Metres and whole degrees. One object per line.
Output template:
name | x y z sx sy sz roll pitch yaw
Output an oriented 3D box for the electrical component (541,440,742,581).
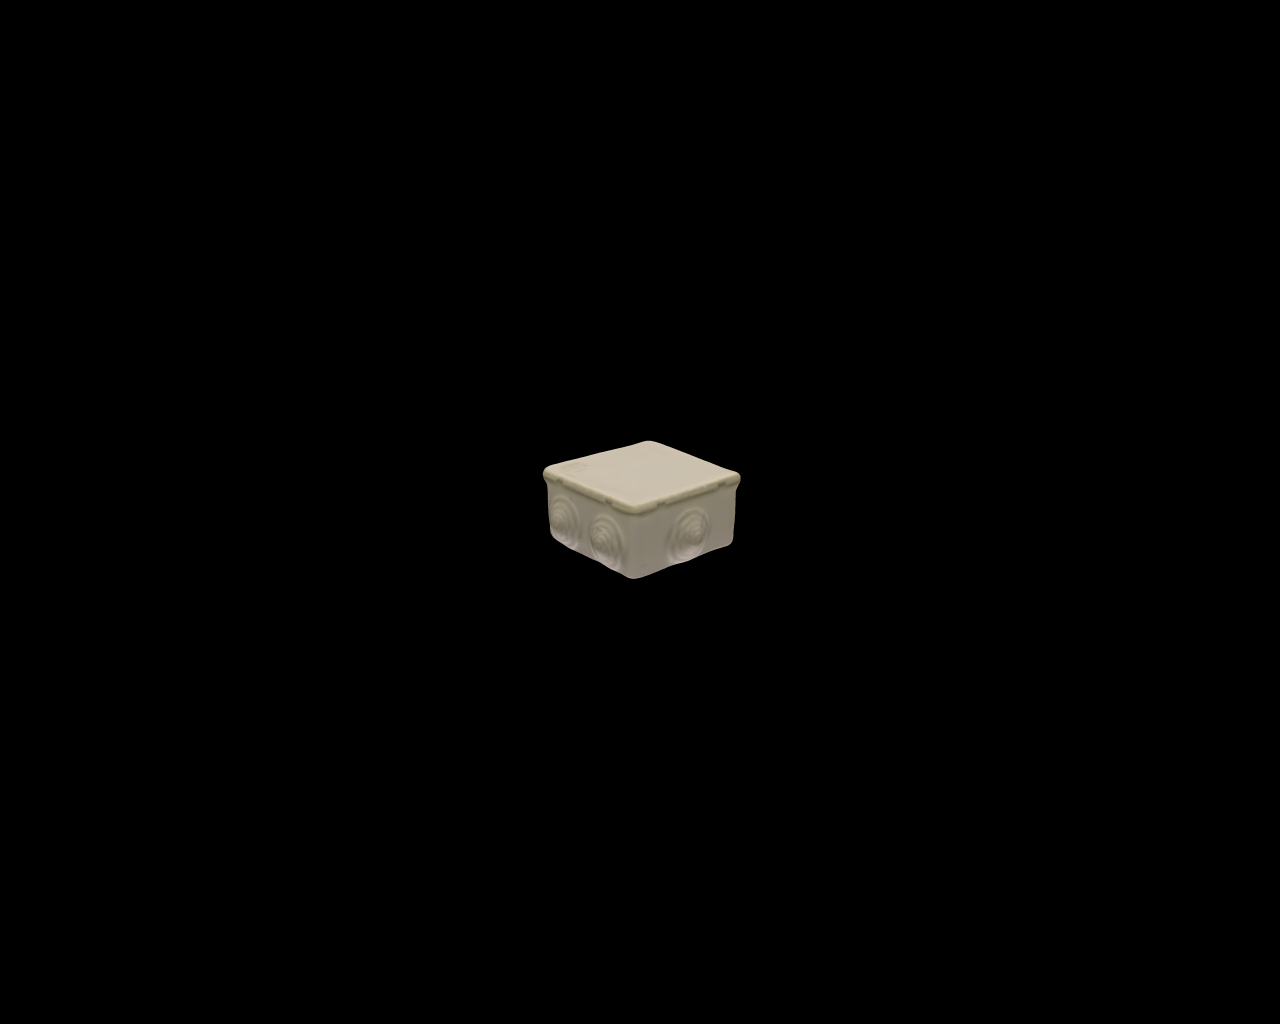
electrical component | 0.001 -0.003 0.650 0.100 0.048 0.100 -17 28 -37
